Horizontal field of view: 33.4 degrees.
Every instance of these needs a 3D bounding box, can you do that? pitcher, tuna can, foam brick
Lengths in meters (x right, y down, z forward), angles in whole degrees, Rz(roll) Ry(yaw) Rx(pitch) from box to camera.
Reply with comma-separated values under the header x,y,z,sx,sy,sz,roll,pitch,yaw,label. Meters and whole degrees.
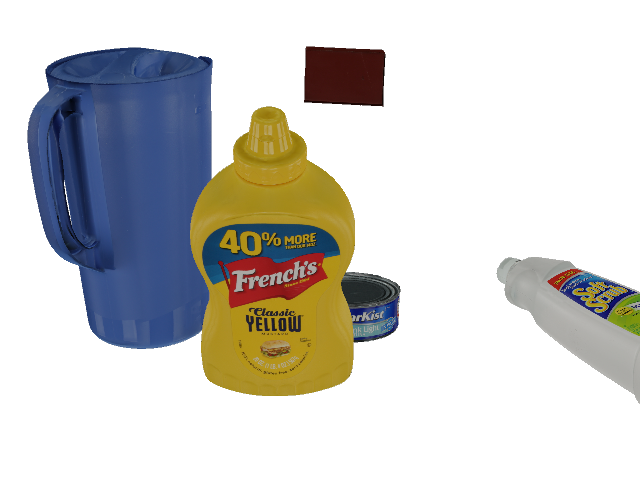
x,y,z,sx,sy,sz,roll,pitch,yaw,label
-0.158,-0.033,0.893,0.149,0.243,0.145,-5,22,-11,pitcher
0.023,0.055,0.887,0.086,0.034,0.086,0,16,0,tuna can
0.023,-0.158,1.027,0.078,0.051,0.053,3,14,1,foam brick

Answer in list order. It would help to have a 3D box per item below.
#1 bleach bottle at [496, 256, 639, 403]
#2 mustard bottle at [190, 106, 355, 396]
x,y,z,sx,sy,sz,roll,pitch,yaw,label
0.257,0.072,1.036,0.102,0.068,0.251,-17,26,-27,bleach bottle
-0.027,0.007,0.632,0.096,0.192,0.058,1,38,2,mustard bottle
